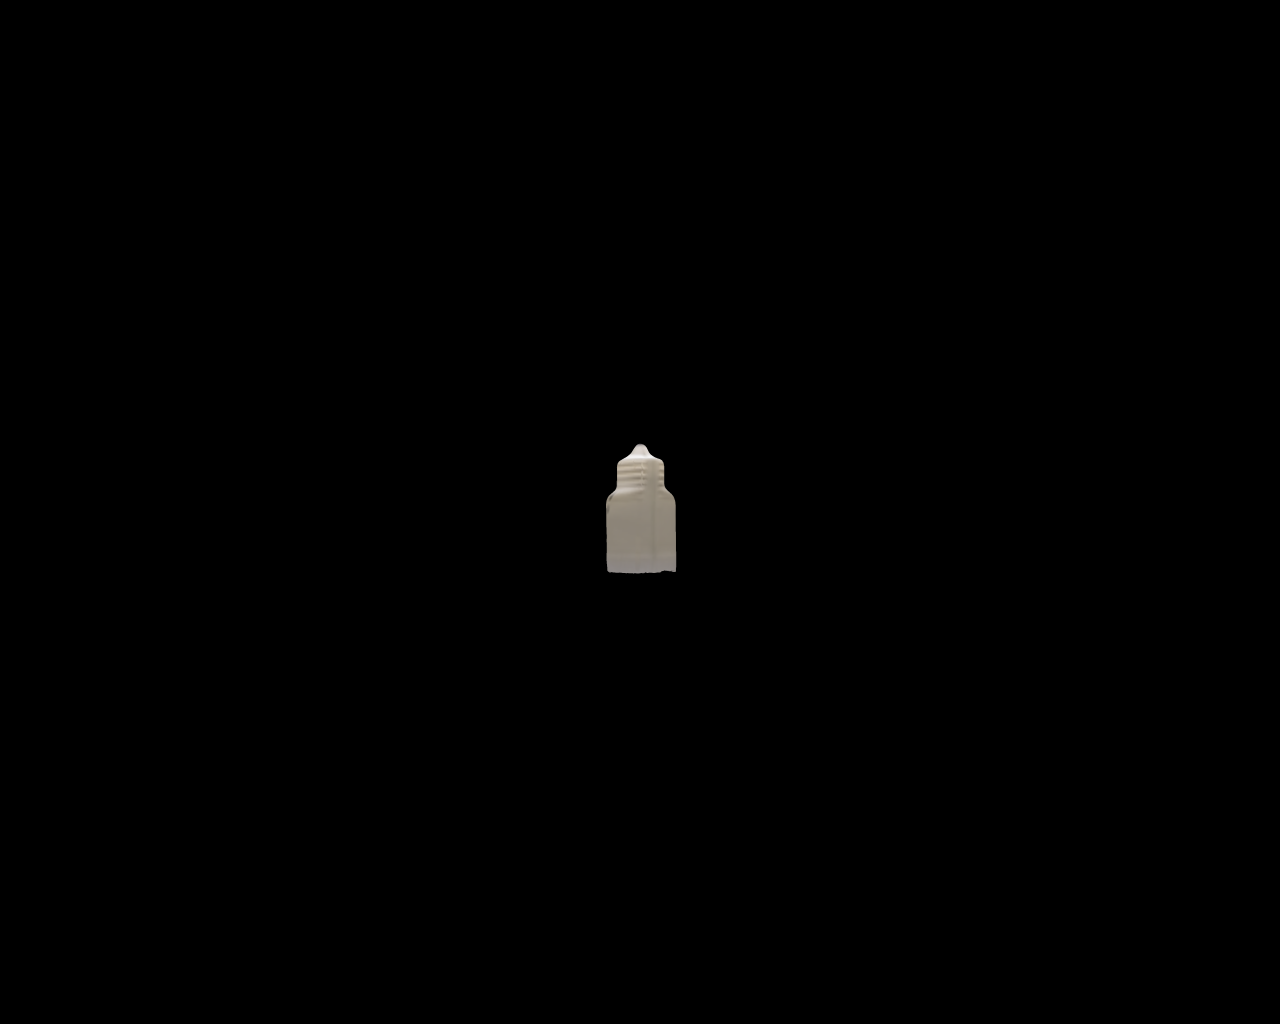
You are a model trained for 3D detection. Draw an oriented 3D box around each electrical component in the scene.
[{"bbox_3d":[0.001,-0.003,0.650,0.043,0.081,0.043,0,0,0],"label":"electrical component"}]
